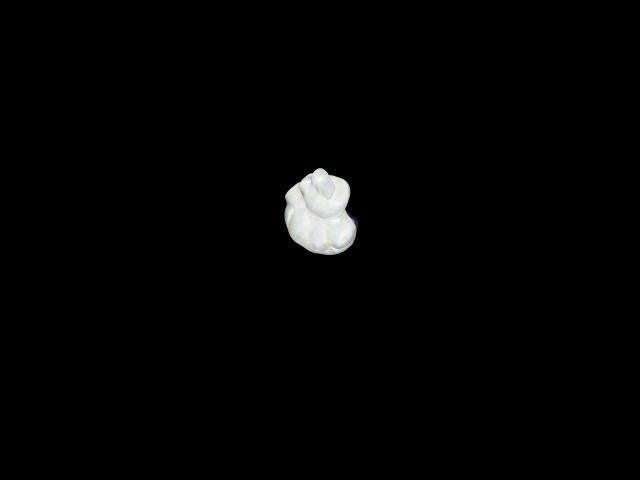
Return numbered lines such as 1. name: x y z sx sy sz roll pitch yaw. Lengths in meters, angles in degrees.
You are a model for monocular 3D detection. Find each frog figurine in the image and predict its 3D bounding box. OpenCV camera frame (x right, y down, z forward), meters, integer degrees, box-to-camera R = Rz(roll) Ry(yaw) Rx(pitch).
1. frog figurine: 0.003 -0.043 0.850 0.123 0.138 0.158 -39 -8 -6
